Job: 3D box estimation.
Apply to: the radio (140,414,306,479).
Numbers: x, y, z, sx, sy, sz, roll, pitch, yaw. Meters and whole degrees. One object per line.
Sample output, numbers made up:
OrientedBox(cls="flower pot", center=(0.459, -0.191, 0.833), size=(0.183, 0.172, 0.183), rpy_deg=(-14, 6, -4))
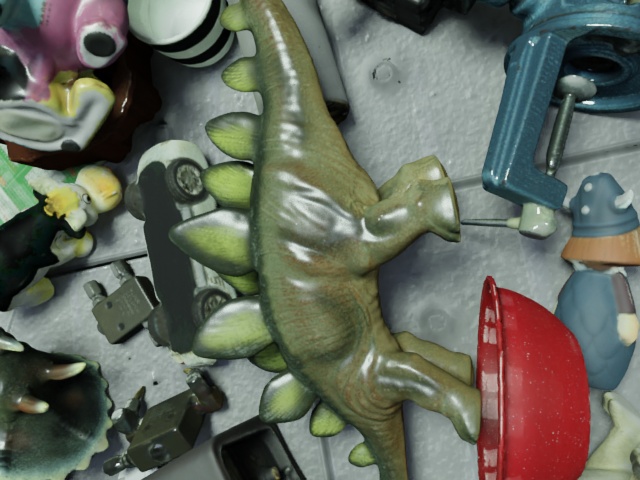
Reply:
OrientedBox(cls="radio", center=(-0.032, 0.252, 0.396), size=(0.073, 0.131, 0.229), rpy_deg=(-31, 78, 9))

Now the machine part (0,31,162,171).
OrientedBox(cls="machine part", center=(-0.239, -0.150, 0.508), size=(0.179, 0.056, 0.179), rpy_deg=(-1, 84, 11))

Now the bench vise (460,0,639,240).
OrientedBox(cls="bench vise", center=(0.156, -0.124, 0.370), size=(0.223, 0.129, 0.240), rpy_deg=(19, 83, -20))

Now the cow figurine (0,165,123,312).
OrientedBox(cls="cow figurine", center=(-0.259, -0.004, 0.489), size=(0.068, 0.098, 0.167), rpy_deg=(44, 100, 2))

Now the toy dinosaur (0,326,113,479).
OrientedBox(cls="toy dinosaur", center=(-0.309, 0.245, 0.479), size=(0.192, 0.131, 0.404), rpy_deg=(17, 95, 15))

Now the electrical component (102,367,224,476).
OrientedBox(cls="electrical component", center=(-0.137, 0.154, 0.467), size=(0.102, 0.078, 0.045), rpy_deg=(-25, 103, 16))

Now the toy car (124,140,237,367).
OrientedBox(cls="toy car", center=(-0.120, 0.011, 0.475), size=(0.074, 0.056, 0.201), rpy_deg=(-19, 81, 34))

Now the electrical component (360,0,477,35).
OrientedBox(cls="electrical component", center=(0.081, -0.247, 0.454), size=(0.134, 0.058, 0.115), rpy_deg=(34, 95, 14))

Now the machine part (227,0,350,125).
OrientedBox(cls="machine part", center=(-0.033, -0.178, 0.465), size=(0.079, 0.079, 0.243), rpy_deg=(-18, 79, 12))

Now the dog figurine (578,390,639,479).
OrientedBox(cls="dog figurine", center=(0.202, 0.229, 0.369), size=(0.172, 0.121, 0.190), rpy_deg=(39, 109, 17))

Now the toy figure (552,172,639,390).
OrientedBox(cls="toy figure", center=(0.204, 0.029, 0.396), size=(0.064, 0.057, 0.154), rpy_deg=(8, 90, 37))

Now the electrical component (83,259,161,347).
OrientedBox(cls="electrical component", center=(-0.182, 0.067, 0.507), size=(0.063, 0.021, 0.094), rpy_deg=(-37, 78, 8))

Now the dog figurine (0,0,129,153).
OrientedBox(cls="dog figurine", center=(-0.210, -0.204, 0.427), size=(0.191, 0.108, 0.219), rpy_deg=(-46, 43, 46))

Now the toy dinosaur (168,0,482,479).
OrientedBox(cls="toy dinosaur", center=(-0.001, -0.001, 0.383), size=(0.199, 0.105, 0.471), rpy_deg=(-9, 90, 8))
